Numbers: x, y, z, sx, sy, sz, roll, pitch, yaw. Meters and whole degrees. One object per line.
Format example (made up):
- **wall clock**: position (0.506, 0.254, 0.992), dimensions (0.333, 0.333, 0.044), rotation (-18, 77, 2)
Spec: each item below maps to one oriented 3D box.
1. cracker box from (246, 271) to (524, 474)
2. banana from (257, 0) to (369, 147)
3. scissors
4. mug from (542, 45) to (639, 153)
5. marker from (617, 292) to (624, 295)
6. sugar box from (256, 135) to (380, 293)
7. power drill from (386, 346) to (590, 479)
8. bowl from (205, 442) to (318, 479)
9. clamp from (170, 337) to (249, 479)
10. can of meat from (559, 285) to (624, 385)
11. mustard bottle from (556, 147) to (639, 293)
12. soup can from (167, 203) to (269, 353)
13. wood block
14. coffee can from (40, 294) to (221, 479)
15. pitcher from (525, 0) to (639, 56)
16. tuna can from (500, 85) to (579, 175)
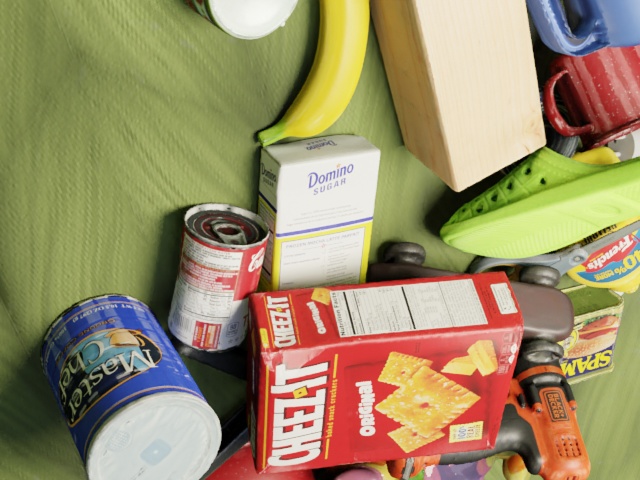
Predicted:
- **cracker box**: position (0.049, 0.114, 0.884), dimensions (0.213, 0.072, 0.164), rotation (-5, 134, -9)
- **banana**: position (0.005, -0.156, 0.808), dimensions (0.069, 0.037, 0.198), rotation (-3, 121, -29)
- **scissors**: position (0.222, 0.011, 1.004), dimensions (0.096, 0.016, 0.202), rotation (24, 133, -25)
- **mug**: position (0.236, -0.126, 0.899), dimensions (0.117, 0.093, 0.081), rotation (-22, 86, -21)
- **marker**: position (0.348, 0.018, 1.133), dimensions (0.121, 0.020, 0.020), rotation (-45, 131, 3)
- **sugar box**: position (-0.006, 0.001, 0.899), dimensions (0.093, 0.048, 0.176), rotation (-10, 121, -26)
- **power drill**: position (0.147, 0.152, 1.010), dimensions (0.187, 0.184, 0.057), rotation (-4, 137, -7)
- **bowl**: position (-0.063, 0.269, 1.033), dimensions (0.161, 0.055, 0.162), rotation (-15, 125, -22)
- **clamp**: position (-0.044, 0.127, 0.963), dimensions (0.209, 0.036, 0.164), rotation (-19, 127, -21)
- **can of meat**: position (0.263, 0.098, 1.112), dimensions (0.102, 0.057, 0.084), rotation (-12, 122, -24)
- **mustard bottle**: position (0.276, -0.005, 1.048), dimensions (0.096, 0.058, 0.191), rotation (-30, 133, 12)
- **soup can**: position (-0.083, 0.031, 0.857), dimensions (0.068, 0.069, 0.102), rotation (-3, 121, -29)
- **wood block**: position (0.103, -0.155, 0.831), dimensions (0.090, 0.090, 0.206), rotation (-29, 130, -11)
- **coffee can**: position (-0.150, 0.122, 0.830), dimensions (0.102, 0.140, 0.103), rotation (-15, 126, -22)
- **pitcher**: position (0.207, -0.266, 0.795), dimensions (0.145, 0.149, 0.242), rotation (-16, 131, 24)
- **tuna can**: position (0.191, -0.094, 0.959), dimensions (0.086, 0.034, 0.086), rotation (-14, 124, -22)
